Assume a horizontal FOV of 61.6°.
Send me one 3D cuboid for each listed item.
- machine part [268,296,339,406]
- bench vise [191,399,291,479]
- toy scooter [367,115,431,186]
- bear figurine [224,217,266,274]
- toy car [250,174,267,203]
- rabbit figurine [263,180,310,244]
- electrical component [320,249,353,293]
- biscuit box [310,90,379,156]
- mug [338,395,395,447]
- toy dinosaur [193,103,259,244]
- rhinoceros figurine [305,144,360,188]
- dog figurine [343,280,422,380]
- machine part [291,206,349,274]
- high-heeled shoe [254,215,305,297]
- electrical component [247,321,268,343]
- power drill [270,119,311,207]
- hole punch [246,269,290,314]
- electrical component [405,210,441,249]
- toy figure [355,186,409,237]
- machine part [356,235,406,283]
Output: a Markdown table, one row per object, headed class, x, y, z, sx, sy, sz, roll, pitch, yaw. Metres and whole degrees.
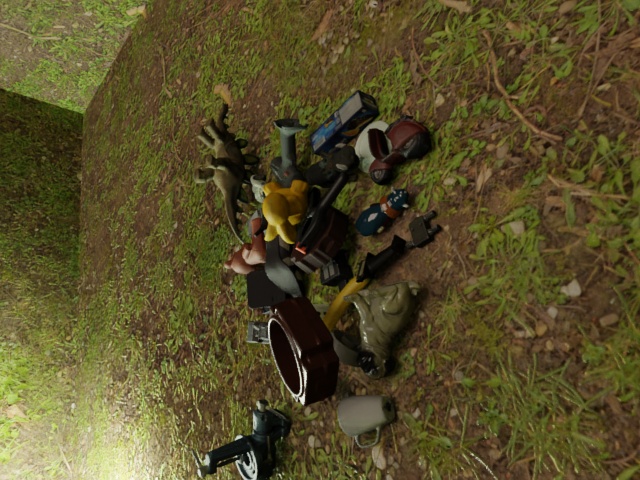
| class | x | y | z | sx | sy | sz | roll | pitch | yaw |
| --- | --- | --- | --- | --- | --- | --- | --- | --- | --- |
| machine part | -0.042 | 0.244 | 1.185 | 0.200 | 0.087 | 0.202 | 95 | 151 | -42 |
| bench vise | -0.187 | 0.514 | 1.333 | 0.129 | 0.240 | 0.223 | 35 | 123 | 46 |
| toy scooter | 0.165 | -0.222 | 1.221 | 0.184 | 0.075 | 0.135 | -40 | 60 | 41 |
| bear figurine | -0.188 | 0.026 | 1.556 | 0.196 | 0.120 | 0.132 | -20 | 61 | 52 |
| toy car | -0.151 | -0.131 | 1.574 | 0.202 | 0.056 | 0.073 | 40 | 151 | 47 |
| rabbit figurine | -0.102 | -0.075 | 1.346 | 0.122 | 0.173 | 0.162 | 8 | 95 | 9 |
| electrical component | 0.039 | 0.086 | 1.315 | 0.075 | 0.047 | 0.119 | -31 | 56 | 43 |
| biscuit box | 0.059 | -0.292 | 1.383 | 0.202 | 0.063 | 0.059 | -37 | 54 | 39 |
| mug | 0.103 | 0.375 | 1.132 | 0.107 | 0.080 | 0.109 | -28 | 54 | 33 |
| toy dinosaur | -0.282 | -0.211 | 1.664 | 0.105 | 0.198 | 0.471 | -21 | 64 | 45 |
| rhinoceros figurine | 0.034 | -0.186 | 1.343 | 0.190 | 0.112 | 0.073 | -18 | 66 | 57 |
| dog figurine | 0.150 | 0.189 | 1.130 | 0.172 | 0.121 | 0.190 | -19 | 84 | 41 |
| machine part | -0.003 | -0.004 | 1.335 | 0.179 | 0.056 | 0.179 | -42 | 26 | 27 |
| high-heeled shoe | -0.089 | 0.034 | 1.454 | 0.086 | 0.145 | 0.248 | -25 | 101 | 38 |
| electrical component | -0.125 | 0.245 | 1.414 | 0.134 | 0.115 | 0.058 | -7 | 72 | 48 |
| power drill | -0.071 | -0.221 | 1.476 | 0.232 | 0.086 | 0.207 | -136 | 35 | -54 |
| hole punch | -0.134 | 0.141 | 1.492 | 0.116 | 0.092 | 0.142 | -11 | 65 | 16 |
| electrical component | 0.216 | -0.020 | 1.149 | 0.094 | 0.021 | 0.063 | -39 | 52 | 38 |
| toy figure | 0.145 | -0.067 | 1.220 | 0.154 | 0.064 | 0.058 | -39 | 15 | 32 |
| machine part | 0.133 | 0.042 | 1.199 | 0.139 | 0.039 | 0.084 | -41 | 14 | 34 |
